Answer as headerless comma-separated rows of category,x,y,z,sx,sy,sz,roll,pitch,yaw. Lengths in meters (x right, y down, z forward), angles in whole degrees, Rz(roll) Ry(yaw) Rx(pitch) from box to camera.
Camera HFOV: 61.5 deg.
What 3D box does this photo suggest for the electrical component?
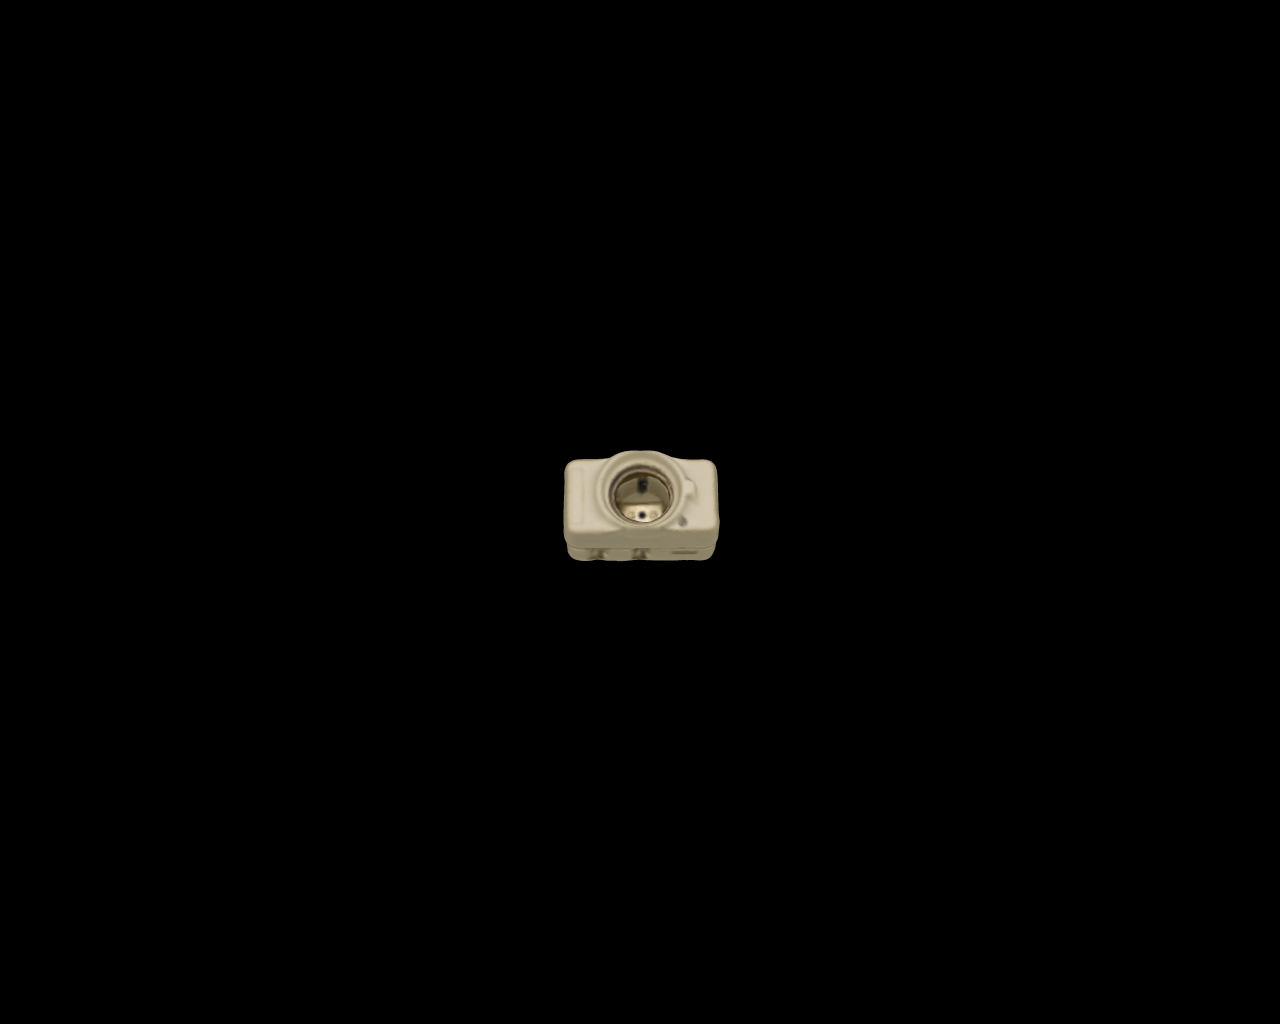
electrical component,0.001,-0.003,0.650,0.089,0.050,0.055,0,-25,0
